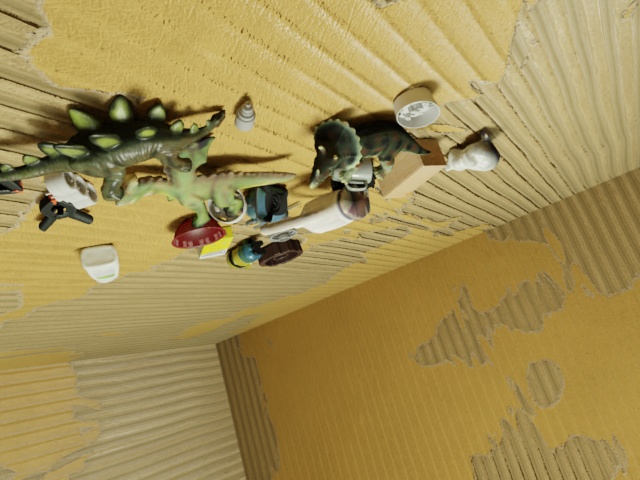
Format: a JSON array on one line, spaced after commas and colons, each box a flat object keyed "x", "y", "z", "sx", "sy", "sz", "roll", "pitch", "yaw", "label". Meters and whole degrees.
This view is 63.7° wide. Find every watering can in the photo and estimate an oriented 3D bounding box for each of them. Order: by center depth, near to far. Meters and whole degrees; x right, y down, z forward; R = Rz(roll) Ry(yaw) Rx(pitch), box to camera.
[{"x": 0.004, "y": -0.073, "z": 1.450, "sx": 0.222, "sy": 0.104, "sz": 0.350, "roll": -20, "pitch": 180, "yaw": 33, "label": "watering can"}]

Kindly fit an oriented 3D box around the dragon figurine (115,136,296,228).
[{"x": -0.258, "y": -0.149, "z": 1.179, "sx": 0.411, "sy": 0.124, "sz": 0.238, "roll": -20, "pitch": 156, "yaw": -8, "label": "dragon figurine"}]

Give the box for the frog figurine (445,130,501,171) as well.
[{"x": 0.460, "y": -0.245, "z": 1.570, "sx": 0.158, "sy": 0.123, "sz": 0.138, "roll": -36, "pitch": 177, "yaw": 18, "label": "frog figurine"}]
